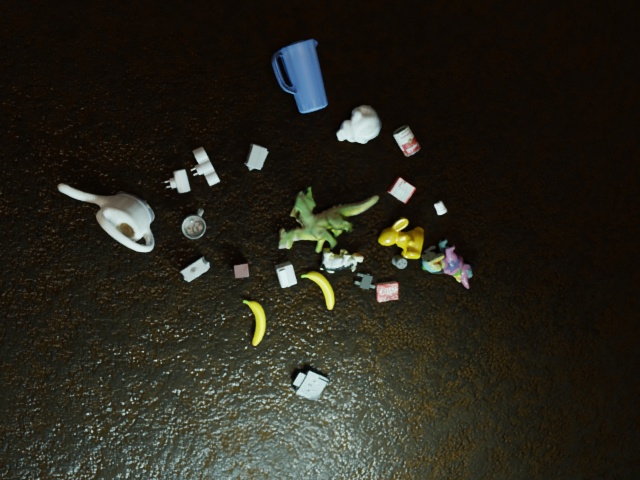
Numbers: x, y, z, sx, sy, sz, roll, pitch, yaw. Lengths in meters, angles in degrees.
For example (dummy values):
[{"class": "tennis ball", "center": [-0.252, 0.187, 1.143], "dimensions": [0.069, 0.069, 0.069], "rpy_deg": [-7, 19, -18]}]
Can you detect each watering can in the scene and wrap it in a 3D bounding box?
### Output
[{"class": "watering can", "center": [-0.684, -0.099, 1.715], "dimensions": [0.103, 0.228, 0.344], "rpy_deg": [-41, 109, 16]}]

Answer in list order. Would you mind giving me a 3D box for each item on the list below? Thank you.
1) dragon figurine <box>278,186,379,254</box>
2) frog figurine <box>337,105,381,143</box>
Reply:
[{"class": "dragon figurine", "center": [0.006, -0.099, 1.958], "dimensions": [0.411, 0.122, 0.241], "rpy_deg": [-45, 100, -4]}, {"class": "frog figurine", "center": [0.141, -0.425, 1.916], "dimensions": [0.160, 0.124, 0.134], "rpy_deg": [-22, 126, -21]}]
